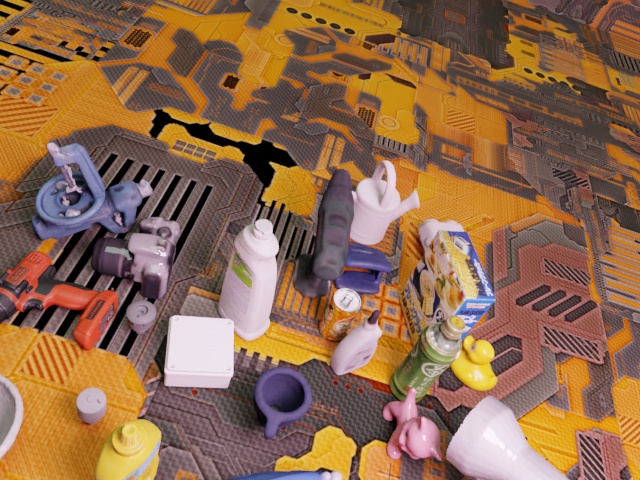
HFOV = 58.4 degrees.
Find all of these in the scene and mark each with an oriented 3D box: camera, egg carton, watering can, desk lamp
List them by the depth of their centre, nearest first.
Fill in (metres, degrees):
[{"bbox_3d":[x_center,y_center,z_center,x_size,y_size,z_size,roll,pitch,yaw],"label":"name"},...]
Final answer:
[{"bbox_3d":[0.273,0.367,0.869,0.118,0.213,0.203,-26,62,-36],"label":"desk lamp"},{"bbox_3d":[-0.333,0.018,1.040,0.137,0.101,0.143,10,47,-11],"label":"camera"},{"bbox_3d":[0.129,-0.089,1.241,0.173,0.194,0.100,-13,55,-29],"label":"watering can"},{"bbox_3d":[0.279,0.018,1.287,0.107,0.069,0.150,4,49,-17],"label":"egg carton"}]

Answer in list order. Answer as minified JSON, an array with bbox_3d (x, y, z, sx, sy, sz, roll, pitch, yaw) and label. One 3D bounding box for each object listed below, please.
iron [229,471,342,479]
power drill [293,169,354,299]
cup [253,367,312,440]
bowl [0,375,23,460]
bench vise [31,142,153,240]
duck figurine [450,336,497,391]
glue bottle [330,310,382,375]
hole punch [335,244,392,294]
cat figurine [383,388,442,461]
[{"bbox_3d":[-0.053,0.363,0.803,0.259,0.141,0.118,-6,52,-24],"label":"iron"},{"bbox_3d":[0.010,0.004,1.104,0.076,0.208,0.229,13,46,-9],"label":"power drill"},{"bbox_3d":[-0.070,0.274,0.910,0.091,0.095,0.118,20,46,-2],"label":"cup"},{"bbox_3d":[-0.494,0.262,0.779,0.167,0.074,0.167,10,47,-11],"label":"bowl"},{"bbox_3d":[-0.416,-0.103,1.034,0.121,0.219,0.208,43,49,19],"label":"bench vise"},{"bbox_3d":[0.303,0.230,1.093,0.078,0.086,0.104,-22,60,-34],"label":"duck figurine"},{"bbox_3d":[0.073,0.173,0.999,0.078,0.173,0.037,-13,55,-29],"label":"glue bottle"},{"bbox_3d":[0.083,0.045,1.175,0.109,0.091,0.101,8,47,-13],"label":"hole punch"},{"bbox_3d":[0.157,0.309,0.946,0.067,0.117,0.127,7,48,-14],"label":"cat figurine"}]
